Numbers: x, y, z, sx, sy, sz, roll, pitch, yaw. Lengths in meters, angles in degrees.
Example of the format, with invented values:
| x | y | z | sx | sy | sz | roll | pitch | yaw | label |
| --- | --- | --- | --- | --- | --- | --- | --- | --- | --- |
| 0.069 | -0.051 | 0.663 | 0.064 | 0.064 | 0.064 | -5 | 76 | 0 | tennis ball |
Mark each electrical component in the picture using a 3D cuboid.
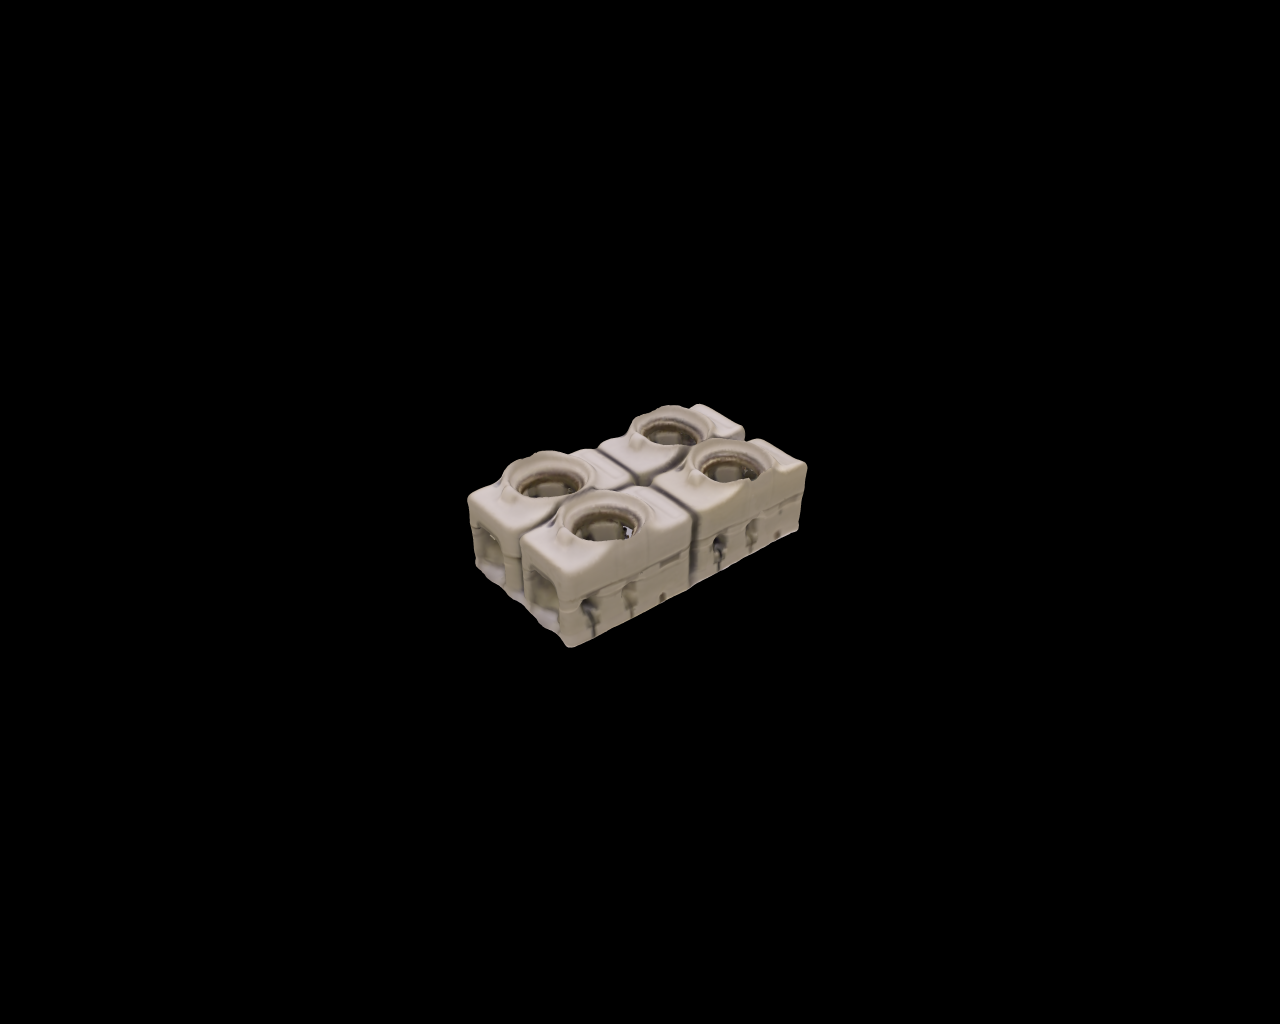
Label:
| x | y | z | sx | sy | sz | roll | pitch | yaw | label |
| --- | --- | --- | --- | --- | --- | --- | --- | --- | --- |
| 0.001 | -0.003 | 0.650 | 0.186 | 0.060 | 0.105 | -24 | 41 | -31 | electrical component |
